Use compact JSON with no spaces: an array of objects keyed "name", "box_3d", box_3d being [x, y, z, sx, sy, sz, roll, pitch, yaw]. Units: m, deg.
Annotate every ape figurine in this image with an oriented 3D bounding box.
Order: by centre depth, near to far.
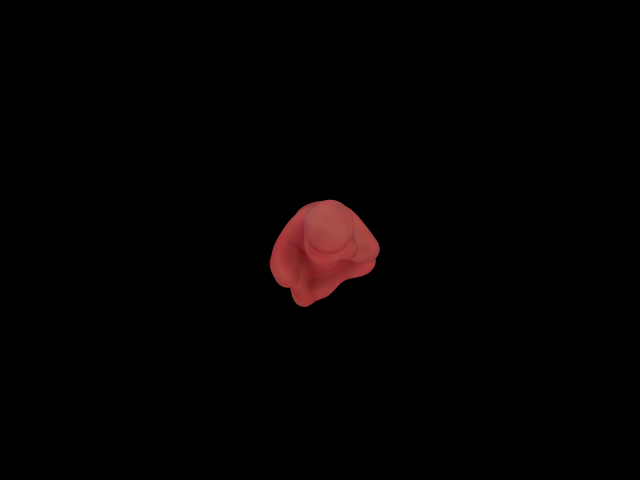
[{"name":"ape figurine","box_3d":[0.004,0.001,0.400,0.077,0.092,0.076,7,70,3]}]
